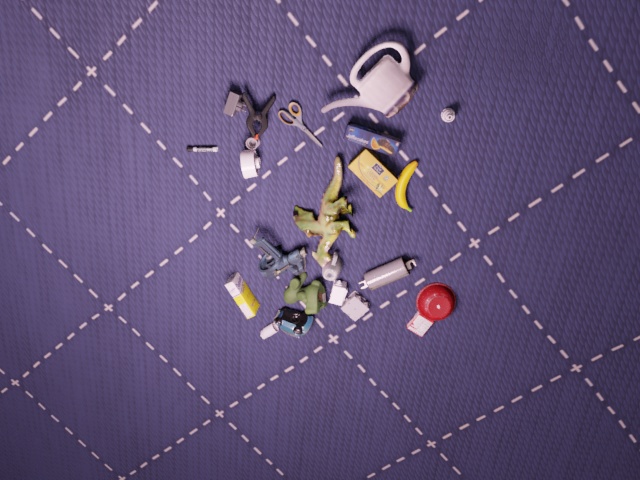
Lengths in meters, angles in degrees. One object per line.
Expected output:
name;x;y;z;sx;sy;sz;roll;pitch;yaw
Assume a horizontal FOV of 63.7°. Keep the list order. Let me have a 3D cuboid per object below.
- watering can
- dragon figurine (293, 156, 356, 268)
watering can;0.186;-0.510;1.769;0.223;0.344;0.106;42;19;-9
dragon figurine;0.006;-0.099;1.957;0.242;0.408;0.123;-8;7;18
